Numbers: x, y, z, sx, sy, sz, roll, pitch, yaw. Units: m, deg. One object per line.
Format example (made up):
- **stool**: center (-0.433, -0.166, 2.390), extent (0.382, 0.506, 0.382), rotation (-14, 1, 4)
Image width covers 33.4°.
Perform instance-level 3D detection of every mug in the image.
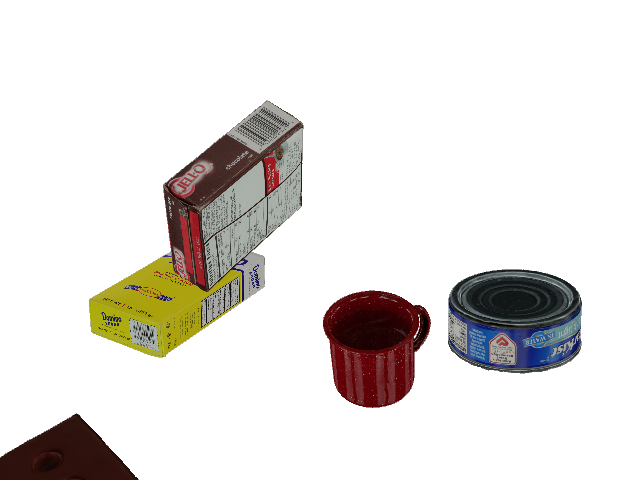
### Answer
- **mug**: center (0.061, 0.105, 1.056), extent (0.117, 0.081, 0.093), rotation (-27, 42, -27)

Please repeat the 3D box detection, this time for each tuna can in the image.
- **tuna can**: center (0.125, 0.050, 0.688), extent (0.086, 0.034, 0.086), rotation (-3, 23, 1)

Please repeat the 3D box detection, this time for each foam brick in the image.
- **foam brick**: center (-0.111, 0.131, 0.494), extent (0.052, 0.051, 0.078), rotation (-29, 43, -29)

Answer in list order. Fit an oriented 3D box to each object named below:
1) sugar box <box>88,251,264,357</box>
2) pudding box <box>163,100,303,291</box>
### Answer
- **sugar box**: center (-0.143, 0.053, 1.093), extent (0.093, 0.048, 0.175), rotation (16, 32, 27)
- **pudding box**: center (-0.059, -0.031, 0.756), extent (0.039, 0.090, 0.113), rotation (33, 56, 23)
